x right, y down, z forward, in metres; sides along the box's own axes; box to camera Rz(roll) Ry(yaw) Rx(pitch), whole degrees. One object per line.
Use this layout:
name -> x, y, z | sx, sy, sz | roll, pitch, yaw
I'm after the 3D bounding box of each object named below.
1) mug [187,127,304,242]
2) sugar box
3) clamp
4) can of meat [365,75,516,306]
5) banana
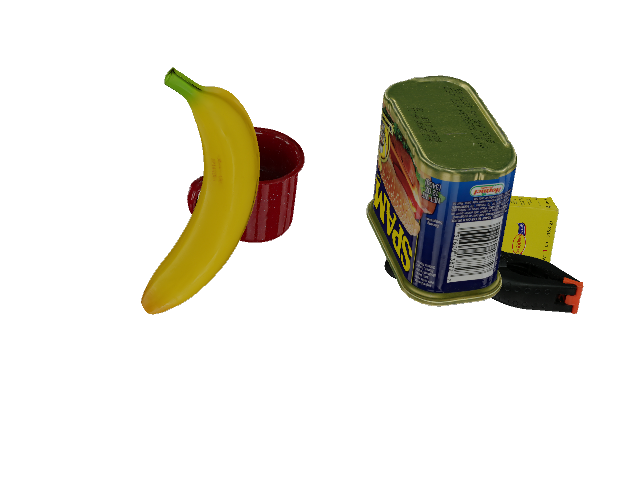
mug -> -0.075, -0.049, 1.044 | 0.117, 0.081, 0.093 | -19, 46, -27
sugar box -> 0.181, -0.008, 1.247 | 0.176, 0.093, 0.048 | 3, 22, -2
clamp -> 0.154, 0.024, 0.973 | 0.171, 0.039, 0.120 | 16, 30, 15
can of meat -> 0.064, -0.029, 0.578 | 0.057, 0.084, 0.102 | -6, 38, -12
banana -> -0.079, -0.027, 0.728 | 0.069, 0.198, 0.037 | 10, 33, -4
